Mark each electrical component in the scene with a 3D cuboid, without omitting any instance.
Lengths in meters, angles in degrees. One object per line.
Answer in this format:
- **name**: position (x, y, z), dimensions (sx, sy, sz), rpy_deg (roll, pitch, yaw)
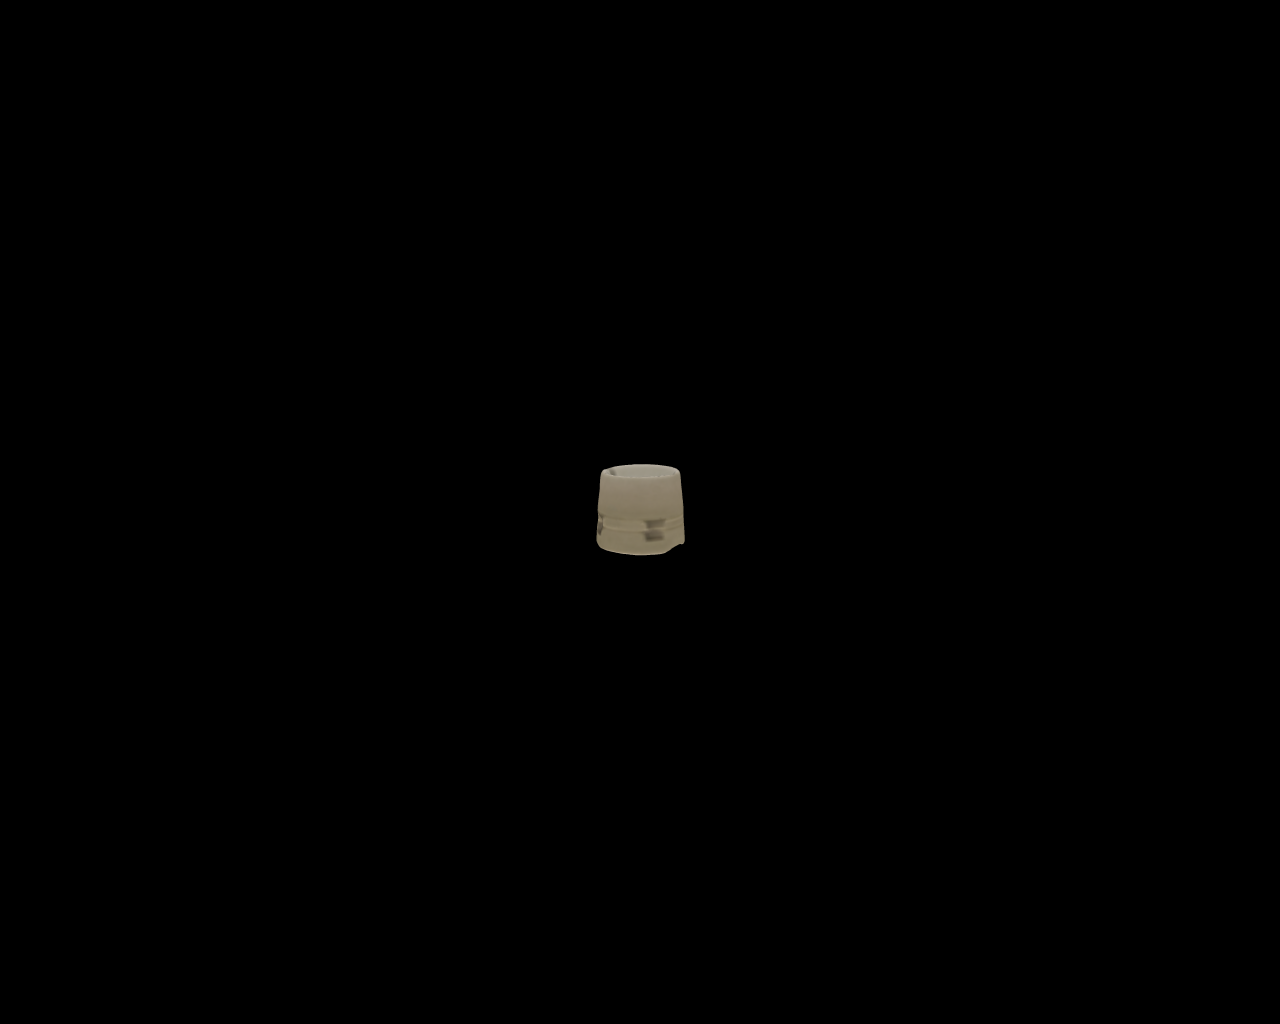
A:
- **electrical component**: position (0.001, -0.003, 0.650), dimensions (0.055, 0.047, 0.055), rpy_deg (0, 12, 0)
